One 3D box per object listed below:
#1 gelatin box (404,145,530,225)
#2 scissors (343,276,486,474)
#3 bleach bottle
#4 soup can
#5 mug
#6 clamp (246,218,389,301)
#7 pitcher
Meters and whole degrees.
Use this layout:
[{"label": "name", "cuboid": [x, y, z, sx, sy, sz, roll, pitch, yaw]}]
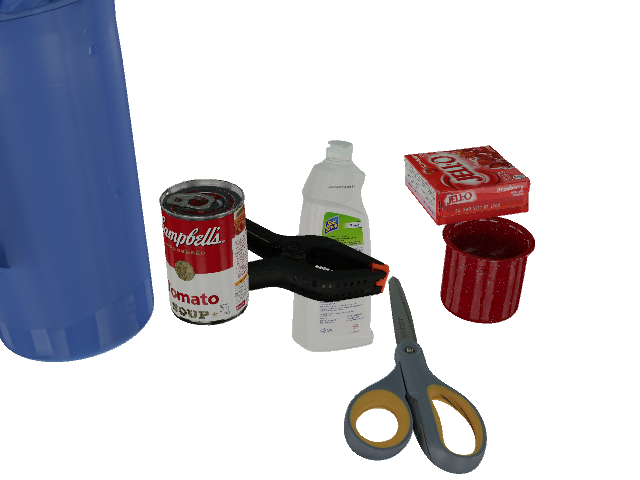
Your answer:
[{"label": "gelatin box", "cuboid": [0.112, -0.045, 0.826, 0.073, 0.030, 0.089, -7, 24, -9]}, {"label": "scissors", "cuboid": [0.044, 0.084, 0.711, 0.096, 0.016, 0.202, -5, 33, -18]}, {"label": "bleach bottle", "cuboid": [0.022, 0.005, 1.285, 0.102, 0.251, 0.068, -5, 19, -30]}, {"label": "soup can", "cuboid": [-0.094, 0.009, 0.875, 0.068, 0.102, 0.068, 0, 29, 0]}, {"label": "mug", "cuboid": [0.163, 0.025, 1.100, 0.093, 0.081, 0.117, -5, 31, -15]}, {"label": "clamp", "cuboid": [-0.036, 0.026, 1.062, 0.210, 0.036, 0.164, 14, 31, -3]}, {"label": "pitcher", "cuboid": [-0.185, -0.042, 0.676, 0.149, 0.243, 0.145, -10, 28, -7]}]
